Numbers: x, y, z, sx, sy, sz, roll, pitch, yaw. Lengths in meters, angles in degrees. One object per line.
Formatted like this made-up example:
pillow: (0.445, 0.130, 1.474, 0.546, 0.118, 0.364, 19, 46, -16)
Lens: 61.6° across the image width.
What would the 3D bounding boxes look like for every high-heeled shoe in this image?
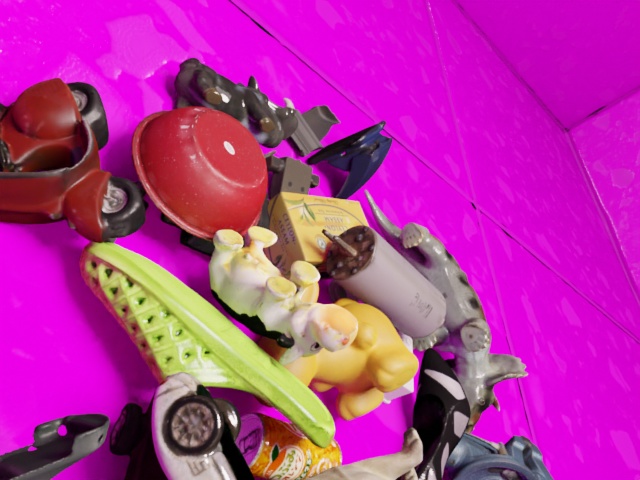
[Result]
high-heeled shoe: (0.112, 0.246, 0.658, 0.145, 0.086, 0.249, 15, 51, -29)

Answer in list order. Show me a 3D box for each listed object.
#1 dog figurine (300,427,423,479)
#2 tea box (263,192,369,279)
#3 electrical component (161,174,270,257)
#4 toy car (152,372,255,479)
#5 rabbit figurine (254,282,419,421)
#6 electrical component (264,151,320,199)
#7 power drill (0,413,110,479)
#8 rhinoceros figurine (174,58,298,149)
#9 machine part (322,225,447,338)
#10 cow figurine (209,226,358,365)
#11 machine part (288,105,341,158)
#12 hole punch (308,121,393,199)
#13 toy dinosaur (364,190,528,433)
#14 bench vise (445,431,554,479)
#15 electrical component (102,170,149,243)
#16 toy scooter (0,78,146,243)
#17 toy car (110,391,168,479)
dog figurine: (0.017, 0.277, 0.497, 0.121, 0.191, 0.172, -122, -159, -68)
tea box: (-0.001, -0.002, 0.717, 0.169, 0.068, 0.098, 0, 63, -53)
electrical component: (-0.116, -0.042, 0.615, 0.114, 0.058, 0.134, 25, 45, -36)
toy car: (-0.060, 0.183, 0.365, 0.202, 0.056, 0.073, 58, -6, 17)
rabbit figurine: (-0.002, 0.119, 0.587, 0.173, 0.122, 0.162, -9, 67, -34)
electrical component: (-0.043, -0.085, 0.756, 0.102, 0.045, 0.078, 10, 84, -45)
power drill: (-0.143, 0.207, 0.293, 0.232, 0.086, 0.207, -6, 90, -43)
rhinoceros figurine: (-0.109, -0.174, 0.723, 0.190, 0.073, 0.112, 16, 41, -43)
machine part: (0.086, 0.056, 0.672, 0.243, 0.079, 0.079, 41, 37, -36)
cow figurine: (-0.043, 0.066, 0.519, 0.167, 0.098, 0.068, 40, 33, 28)
machine part: (-0.017, -0.184, 0.871, 0.084, 0.039, 0.139, 49, 36, -4)
hole punch: (0.060, -0.125, 0.859, 0.092, 0.116, 0.142, 62, 34, -8)
toy dinosaur: (0.197, 0.097, 0.856, 0.192, 0.131, 0.405, 29, 38, -54)
bench vise: (0.252, 0.351, 0.692, 0.223, 0.129, 0.241, 40, 19, -13)
electrical component: (-0.205, -0.037, 0.528, 0.063, 0.021, 0.094, 41, 37, -22)
toy scooter: (-0.240, -0.065, 0.458, 0.135, 0.075, 0.184, -16, 61, -27)
toy car: (-0.127, 0.215, 0.399, 0.089, 0.053, 0.202, 22, 51, -27)
